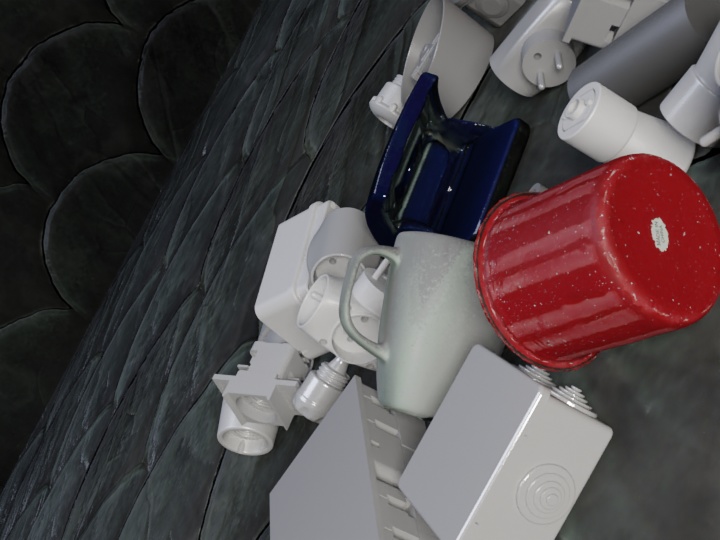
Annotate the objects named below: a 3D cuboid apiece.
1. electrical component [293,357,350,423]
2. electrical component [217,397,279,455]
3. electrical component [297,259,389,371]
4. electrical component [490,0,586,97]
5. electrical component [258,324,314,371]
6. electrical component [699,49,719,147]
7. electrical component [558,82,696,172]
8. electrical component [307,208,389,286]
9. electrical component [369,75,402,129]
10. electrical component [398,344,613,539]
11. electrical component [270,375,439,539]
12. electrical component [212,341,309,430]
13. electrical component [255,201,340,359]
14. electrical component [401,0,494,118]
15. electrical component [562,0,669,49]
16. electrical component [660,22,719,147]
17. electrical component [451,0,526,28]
[{"bbox_3d":[-0.025,0.088,0.842,0.061,0.035,0.035,-58,18,5],"label":"electrical component"},{"bbox_3d":[-0.097,0.131,0.948,0.055,0.055,0.047,-43,29,46],"label":"electrical component"},{"bbox_3d":[0.008,0.026,0.774,0.079,0.077,0.044,-55,19,20],"label":"electrical component"},{"bbox_3d":[0.131,-0.154,0.755,0.077,0.043,0.079,-49,22,35],"label":"electrical component"},{"bbox_3d":[-0.056,0.050,0.970,0.079,0.043,0.077,-55,19,19],"label":"electrical component"},{"bbox_3d":[0.175,-0.065,0.440,0.079,0.077,0.043,-37,30,53],"label":"electrical component"},{"bbox_3d":[0.139,-0.070,0.571,0.044,0.065,0.044,-52,20,28],"label":"electrical component"},{"bbox_3d":[0.000,0.000,0.831,0.043,0.079,0.077,-37,20,23],"label":"electrical component"},{"bbox_3d":[0.042,-0.165,1.022,0.062,0.048,0.048,-56,17,-3],"label":"electrical component"},{"bbox_3d":[0.071,0.095,0.538,0.099,0.048,0.100,-61,18,2],"label":"electrical component"},{"bbox_3d":[0.002,0.161,0.615,0.105,0.060,0.186,-55,19,20],"label":"electrical component"},{"bbox_3d":[-0.076,0.094,0.901,0.081,0.042,0.063,3,49,27],"label":"electrical component"},{"bbox_3d":[-0.033,0.007,0.903,0.057,0.078,0.113,-25,37,35],"label":"electrical component"},{"bbox_3d":[0.069,-0.179,0.931,0.099,0.064,0.099,-52,20,28],"label":"electrical component"},{"bbox_3d":[0.180,-0.218,0.603,0.186,0.060,0.105,106,-178,-61],"label":"electrical component"},{"bbox_3d":[0.181,-0.094,0.532,0.065,0.044,0.044,-56,18,34],"label":"electrical component"},{"bbox_3d":[0.117,-0.256,0.934,0.080,0.051,0.080,-52,20,28],"label":"electrical component"}]
